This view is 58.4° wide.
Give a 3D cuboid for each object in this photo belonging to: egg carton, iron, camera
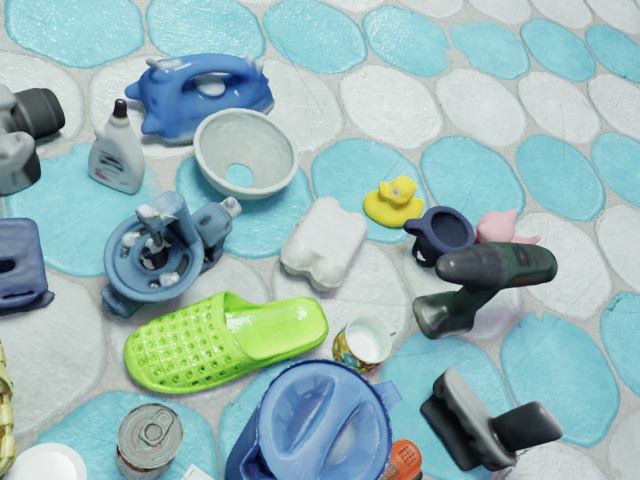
[{"bbox_3d":[0.008,0.003,0.881,0.107,0.069,0.150,30,54,-1],"label":"egg carton"},{"bbox_3d":[-0.172,-0.250,0.924,0.259,0.141,0.118,-17,67,-29],"label":"iron"},{"bbox_3d":[-0.423,-0.159,0.793,0.137,0.100,0.143,-31,74,-33],"label":"camera"}]

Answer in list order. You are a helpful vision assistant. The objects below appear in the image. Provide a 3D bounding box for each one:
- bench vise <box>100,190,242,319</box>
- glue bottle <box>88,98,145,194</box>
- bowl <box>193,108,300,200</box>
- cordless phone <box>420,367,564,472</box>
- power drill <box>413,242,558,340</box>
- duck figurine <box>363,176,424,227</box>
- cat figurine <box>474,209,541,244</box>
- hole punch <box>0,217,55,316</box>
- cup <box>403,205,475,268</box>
[{"bbox_3d":[-0.187,-0.015,0.722,0.121,0.219,0.208,30,54,-1],"label":"bench vise"},{"bbox_3d":[-0.278,-0.133,0.789,0.078,0.173,0.037,20,54,-8],"label":"glue bottle"},{"bbox_3d":[-0.121,-0.122,0.905,0.168,0.074,0.167,10,57,-15],"label":"bowl"},{"bbox_3d":[0.231,0.223,0.760,0.094,0.185,0.147,-30,74,-33],"label":"cordless phone"},{"bbox_3d":[0.225,0.070,0.839,0.230,0.208,0.075,-8,63,-26],"label":"power drill"},{"bbox_3d":[0.135,-0.072,0.968,0.105,0.086,0.077,10,57,-16],"label":"duck figurine"},{"bbox_3d":[0.312,-0.006,0.977,0.128,0.117,0.067,15,55,-12],"label":"cat figurine"},{"bbox_3d":[-0.387,0.034,0.692,0.109,0.091,0.101,-11,64,-27],"label":"hole punch"},{"bbox_3d":[0.178,0.002,0.933,0.118,0.095,0.091,10,56,-15],"label":"cup"}]
